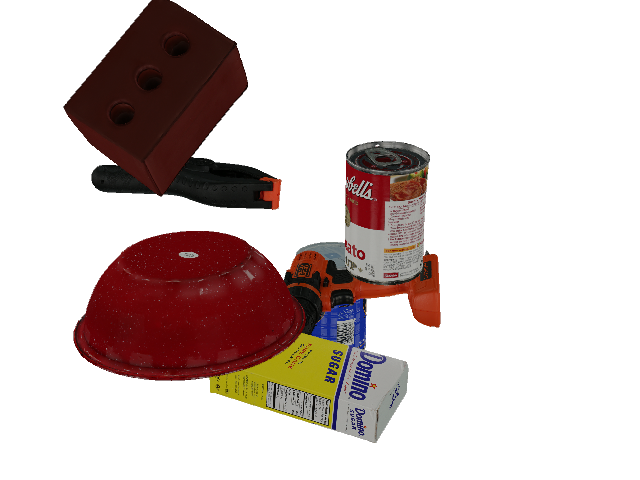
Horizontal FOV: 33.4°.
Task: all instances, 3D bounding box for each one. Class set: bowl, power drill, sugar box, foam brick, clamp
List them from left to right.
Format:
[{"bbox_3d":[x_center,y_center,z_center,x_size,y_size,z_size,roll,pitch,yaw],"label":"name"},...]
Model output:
[{"bbox_3d":[-0.082,-0.073,0.542,0.053,0.078,0.051,34,-10,11],"label":"foam brick"},{"bbox_3d":[-0.091,0.035,0.736,0.162,0.055,0.162,-2,22,0],"label":"bowl"},{"bbox_3d":[-0.122,-0.055,0.989,0.172,0.039,0.120,12,26,29],"label":"clamp"},{"bbox_3d":[-0.011,0.133,1.040,0.176,0.048,0.093,11,28,19],"label":"sugar box"},{"bbox_3d":[0.045,0.065,1.237,0.188,0.057,0.184,0,27,7],"label":"power drill"}]

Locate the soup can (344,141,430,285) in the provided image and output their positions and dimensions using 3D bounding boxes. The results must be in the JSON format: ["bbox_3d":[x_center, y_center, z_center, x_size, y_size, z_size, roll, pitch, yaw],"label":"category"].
[{"bbox_3d":[0.054,-0.023,0.880,0.068,0.102,0.068,0,26,0],"label":"soup can"}]

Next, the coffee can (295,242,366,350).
[{"bbox_3d":[0.016,0.085,1.520,0.103,0.140,0.103,0,20,0],"label":"coffee can"}]
